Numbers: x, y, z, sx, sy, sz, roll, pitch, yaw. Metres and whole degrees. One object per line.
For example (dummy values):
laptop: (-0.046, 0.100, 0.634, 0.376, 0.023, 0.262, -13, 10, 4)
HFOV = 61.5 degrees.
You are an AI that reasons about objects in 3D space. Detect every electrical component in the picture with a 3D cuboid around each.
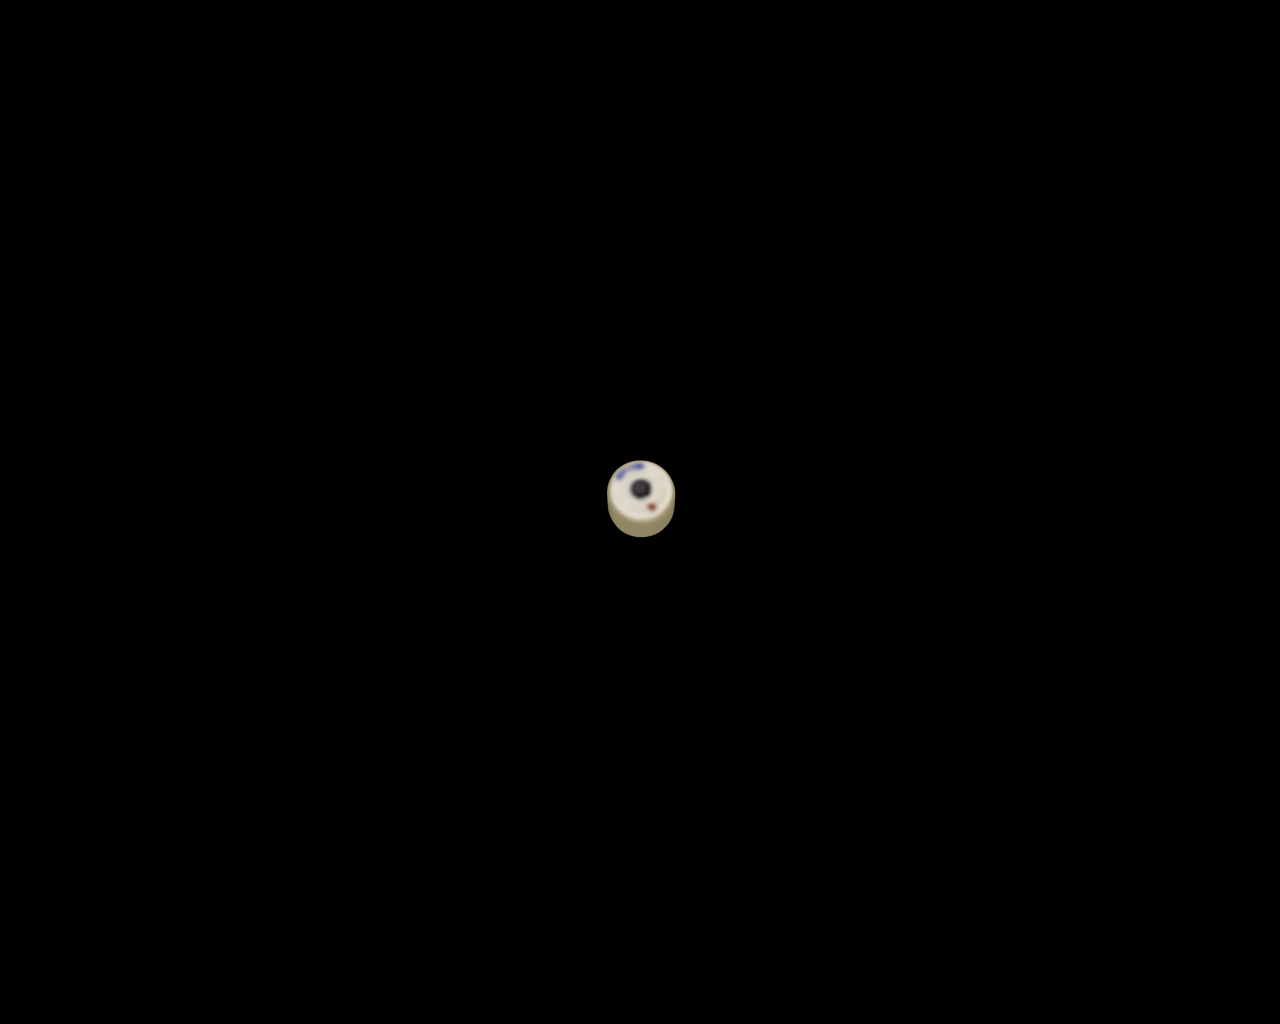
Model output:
electrical component: (0.001, -0.003, 0.650, 0.040, 0.040, 0.078, 0, -18, 0)
